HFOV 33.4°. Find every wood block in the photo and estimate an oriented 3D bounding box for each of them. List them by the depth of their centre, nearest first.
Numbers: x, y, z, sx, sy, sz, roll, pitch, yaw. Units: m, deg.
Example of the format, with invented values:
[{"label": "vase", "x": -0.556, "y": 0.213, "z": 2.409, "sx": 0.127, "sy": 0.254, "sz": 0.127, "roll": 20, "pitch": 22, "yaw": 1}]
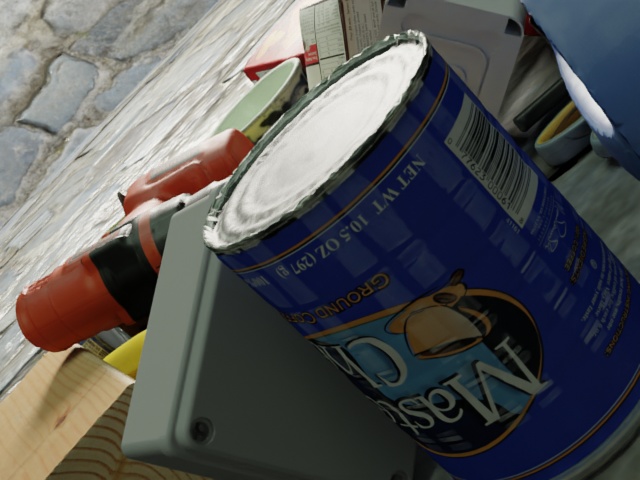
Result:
[{"label": "wood block", "x": -0.127, "y": 0.125, "z": 0.604, "sx": 0.090, "sy": 0.090, "sz": 0.206, "roll": -49, "pitch": 17, "yaw": -14}]

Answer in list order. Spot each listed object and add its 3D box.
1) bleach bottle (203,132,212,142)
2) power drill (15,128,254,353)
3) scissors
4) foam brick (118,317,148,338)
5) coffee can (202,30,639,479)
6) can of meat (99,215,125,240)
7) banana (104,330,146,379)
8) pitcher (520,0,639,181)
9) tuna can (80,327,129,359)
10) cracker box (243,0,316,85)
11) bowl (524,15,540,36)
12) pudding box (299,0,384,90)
[{"label": "bleach bottle", "x": -0.114, "y": -0.049, "z": 1.011, "sx": 0.103, "sy": 0.068, "sz": 0.250, "roll": -21, "pitch": 28, "yaw": 53}, {"label": "power drill", "x": -0.087, "y": -0.013, "z": 0.673, "sx": 0.185, "sy": 0.057, "sz": 0.187, "roll": -26, "pitch": 13, "yaw": 17}, {"label": "scissors", "x": 0.188, "y": -0.105, "z": 0.518, "sx": 0.202, "sy": 0.016, "sz": 0.096, "roll": -43, "pitch": 15, "yaw": 11}, {"label": "foam brick", "x": -0.107, "y": 0.044, "z": 0.798, "sx": 0.078, "sy": 0.053, "sz": 0.051, "roll": -35, "pitch": 22, "yaw": 31}, {"label": "coffee can", "x": 0.043, "y": 0.012, "z": 0.381, "sx": 0.103, "sy": 0.140, "sz": 0.103, "roll": -39, "pitch": 20, "yaw": 17}, {"label": "can of meat", "x": -0.126, "y": 0.013, "z": 0.861, "sx": 0.102, "sy": 0.084, "sz": 0.057, "roll": -36, "pitch": 19, "yaw": 27}, {"label": "banana", "x": -0.139, "y": 0.107, "z": 0.769, "sx": 0.198, "sy": 0.037, "sz": 0.070, "roll": -42, "pitch": 37, "yaw": 17}, {"label": "pitcher", "x": 0.195, "y": -0.102, "z": 0.346, "sx": 0.243, "sy": 0.149, "sz": 0.145, "roll": -37, "pitch": 4, "yaw": 17}, {"label": "tuna can", "x": -0.186, "y": 0.078, "z": 0.849, "sx": 0.034, "sy": 0.086, "sz": 0.086, "roll": -47, "pitch": 17, "yaw": 0}, {"label": "cracker box", "x": 0.028, "y": -0.206, "z": 1.016, "sx": 0.164, "sy": 0.072, "sz": 0.214, "roll": -49, "pitch": 19, "yaw": -12}, {"label": "bowl", "x": 0.166, "y": -0.180, "z": 0.673, "sx": 0.162, "sy": 0.055, "sz": 0.162, "roll": -40, "pitch": 18, "yaw": 16}, {"label": "pudding box", "x": 0.021, "y": -0.128, "z": 0.806, "sx": 0.039, "sy": 0.113, "sz": 0.090, "roll": -11, "pitch": 8, "yaw": -20}]
